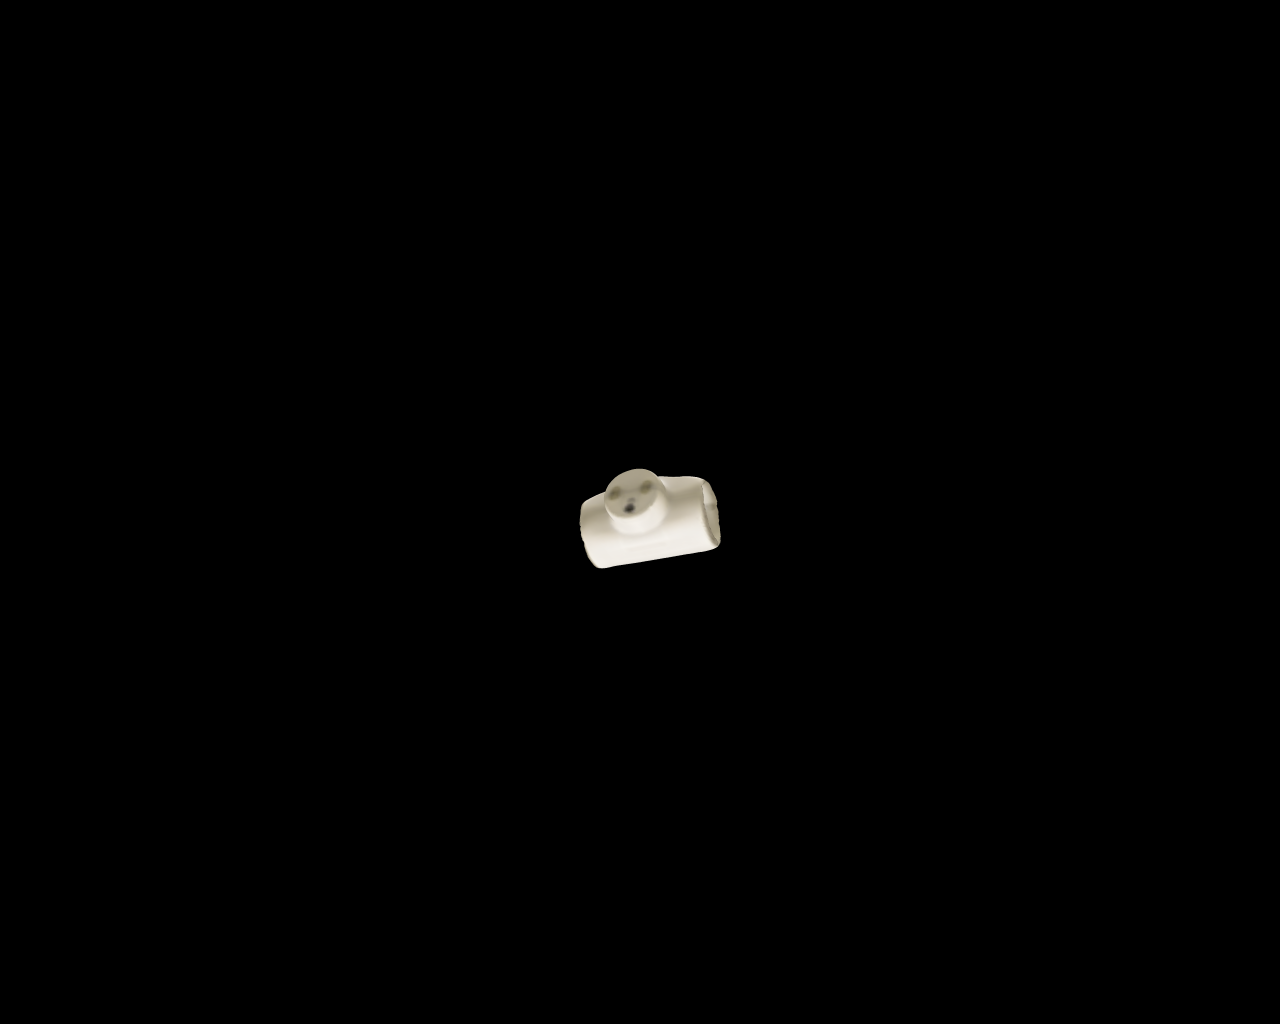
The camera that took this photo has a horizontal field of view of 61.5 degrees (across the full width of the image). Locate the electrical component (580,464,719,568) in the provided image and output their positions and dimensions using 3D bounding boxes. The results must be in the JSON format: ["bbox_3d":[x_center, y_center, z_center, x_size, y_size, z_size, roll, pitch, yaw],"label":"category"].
[{"bbox_3d":[0.001,-0.003,0.650,0.077,0.043,0.079,-11,-35,16],"label":"electrical component"}]
